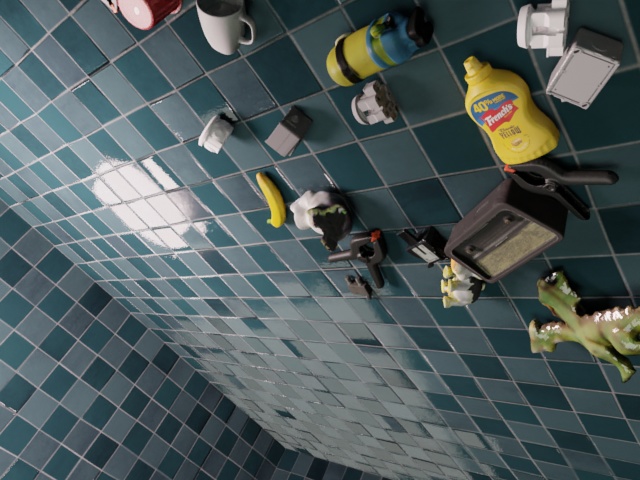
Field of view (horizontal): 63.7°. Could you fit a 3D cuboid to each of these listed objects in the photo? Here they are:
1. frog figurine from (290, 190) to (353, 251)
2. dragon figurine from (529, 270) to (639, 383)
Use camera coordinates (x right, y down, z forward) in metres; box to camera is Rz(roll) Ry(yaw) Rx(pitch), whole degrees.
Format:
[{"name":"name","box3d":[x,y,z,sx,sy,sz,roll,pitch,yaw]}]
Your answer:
[{"name":"frog figurine","box3d":[0.004,-0.061,1.214,0.136,0.122,0.161,38,-177,-25]},{"name":"dragon figurine","box3d":[0.552,0.151,1.034,0.244,0.124,0.401,32,146,13]}]
